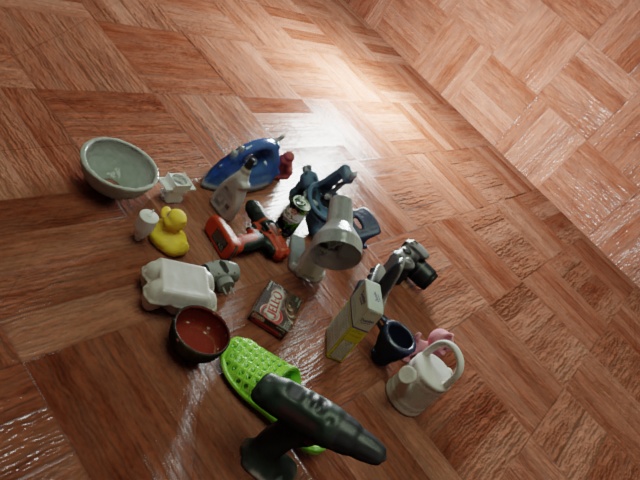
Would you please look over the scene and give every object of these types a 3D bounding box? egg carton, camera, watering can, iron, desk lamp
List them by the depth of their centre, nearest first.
[{"bbox_3d":[-0.274,0.095,1.114,0.151,0.069,0.107,14,40,-33],"label":"egg carton"},{"bbox_3d":[0.235,0.297,1.248,0.101,0.194,0.173,48,34,14],"label":"watering can"},{"bbox_3d":[0.013,0.005,1.370,0.118,0.213,0.203,23,36,-22],"label":"desk lamp"},{"bbox_3d":[-0.192,-0.210,1.499,0.118,0.141,0.259,46,33,12],"label":"iron"},{"bbox_3d":[0.270,0.076,1.637,0.136,0.100,0.143,45,33,10],"label":"camera"}]

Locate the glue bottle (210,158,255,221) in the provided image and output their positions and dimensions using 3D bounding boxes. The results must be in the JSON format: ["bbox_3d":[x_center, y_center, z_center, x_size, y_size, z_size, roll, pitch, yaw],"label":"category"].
[{"bbox_3d":[-0.199,-0.129,1.365,0.037,0.173,0.078,-13,58,-51],"label":"glue bottle"}]

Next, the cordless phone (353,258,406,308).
[{"bbox_3d":[0.167,0.100,1.431,0.094,0.185,0.148,34,33,-6],"label":"cordless phone"}]

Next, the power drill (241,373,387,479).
[{"bbox_3d":[-0.032,0.328,0.939,0.229,0.208,0.076,38,33,0],"label":"power drill"}]

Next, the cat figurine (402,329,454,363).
[{"bbox_3d":[0.272,0.253,1.408,0.128,0.117,0.067,18,38,-29],"label":"cat figurine"}]

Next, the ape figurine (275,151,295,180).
[{"bbox_3d":[-0.106,-0.218,1.638,0.078,0.092,0.076,38,33,-1],"label":"ape figurine"}]

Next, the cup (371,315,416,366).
[{"bbox_3d":[0.153,0.239,1.331,0.117,0.095,0.092,51,35,18],"label":"cup"}]

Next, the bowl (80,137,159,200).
[{"bbox_3d":[-0.440,-0.141,1.236,0.168,0.074,0.167,26,35,-19],"label":"bowl"}]

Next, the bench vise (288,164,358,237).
[{"bbox_3d":[0.003,-0.141,1.532,0.122,0.219,0.207,-13,58,-50],"label":"bench vise"}]

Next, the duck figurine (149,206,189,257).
[{"bbox_3d":[-0.309,-0.024,1.210,0.104,0.086,0.078,48,34,15],"label":"duck figurine"}]

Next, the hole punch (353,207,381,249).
[{"bbox_3d":[0.103,-0.034,1.618,0.101,0.091,0.108,1,48,-43],"label":"hole punch"}]
